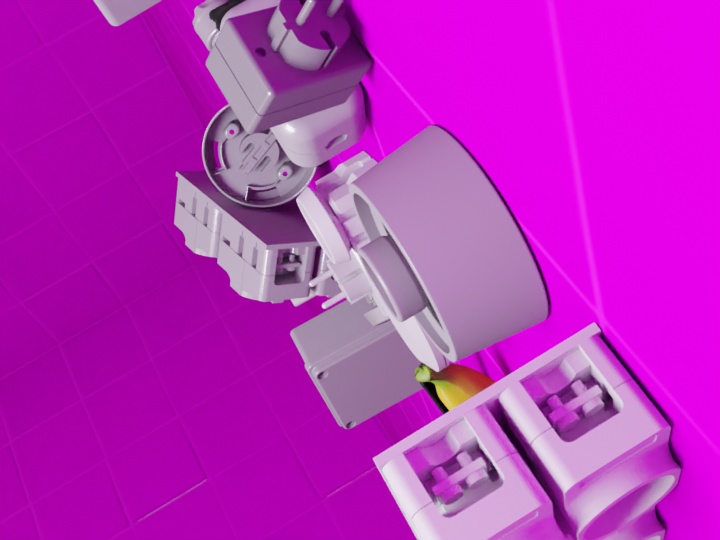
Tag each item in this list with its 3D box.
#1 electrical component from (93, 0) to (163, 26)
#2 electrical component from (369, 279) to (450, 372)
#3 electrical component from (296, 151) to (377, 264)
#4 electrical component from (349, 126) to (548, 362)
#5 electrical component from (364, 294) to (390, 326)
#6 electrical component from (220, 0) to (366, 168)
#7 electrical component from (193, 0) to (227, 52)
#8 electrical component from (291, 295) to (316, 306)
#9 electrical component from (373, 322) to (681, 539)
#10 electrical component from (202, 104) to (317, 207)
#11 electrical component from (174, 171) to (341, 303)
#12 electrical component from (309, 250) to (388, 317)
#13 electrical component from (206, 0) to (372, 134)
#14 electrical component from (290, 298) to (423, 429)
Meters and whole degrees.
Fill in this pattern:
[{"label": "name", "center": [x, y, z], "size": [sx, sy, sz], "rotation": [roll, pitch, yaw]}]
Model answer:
[{"label": "electrical component", "center": [-0.129, -0.217, 0.619], "size": [0.108, 0.109, 0.056], "rotation": [58, 177, 12]}, {"label": "electrical component", "center": [0.041, 0.014, 0.618], "size": [0.080, 0.051, 0.080], "rotation": [58, 175, 9]}, {"label": "electrical component", "center": [-0.006, -0.040, 0.726], "size": [0.058, 0.057, 0.078], "rotation": [62, 174, -28]}, {"label": "electrical component", "center": [0.034, -0.007, 0.513], "size": [0.108, 0.060, 0.108], "rotation": [59, 175, 9]}, {"label": "electrical component", "center": [0.019, 0.011, 0.850], "size": [0.066, 0.048, 0.055], "rotation": [114, 133, -83]}, {"label": "electrical component", "center": [-0.039, -0.116, 0.636], "size": [0.095, 0.054, 0.059], "rotation": [58, 175, 13]}, {"label": "electrical component", "center": [-0.110, -0.197, 0.904], "size": [0.062, 0.043, 0.043], "rotation": [56, 174, 16]}, {"label": "electrical component", "center": [-0.029, -0.011, 1.068], "size": [0.047, 0.083, 0.076], "rotation": [59, -147, -2]}, {"label": "electrical component", "center": [0.082, 0.113, 0.496], "size": [0.060, 0.105, 0.186], "rotation": [56, 174, 29]}, {"label": "electrical component", "center": [-0.087, -0.105, 0.934], "size": [0.099, 0.099, 0.064], "rotation": [61, -179, -17]}, {"label": "electrical component", "center": [-0.084, -0.033, 0.975], "size": [0.186, 0.105, 0.060], "rotation": [37, 125, 49]}, {"label": "electrical component", "center": [0.000, 0.000, 0.791], "size": [0.083, 0.076, 0.047], "rotation": [59, 175, -2]}, {"label": "electrical component", "center": [-0.029, -0.114, 0.537], "size": [0.047, 0.066, 0.076], "rotation": [59, 146, 11]}, {"label": "electrical component", "center": [0.008, 0.076, 0.967], "size": [0.056, 0.109, 0.108], "rotation": [58, 175, 40]}]
